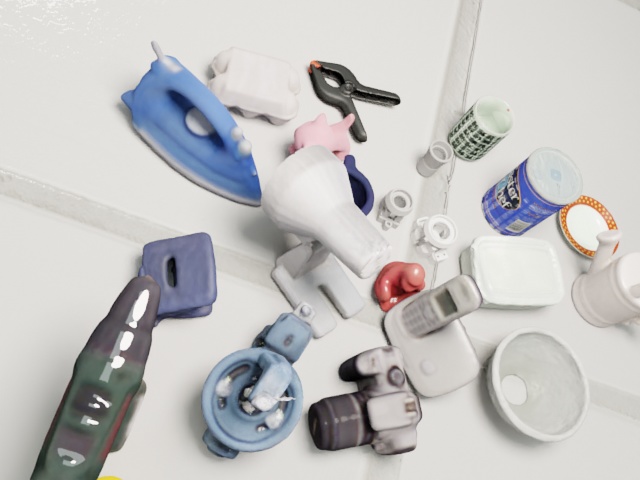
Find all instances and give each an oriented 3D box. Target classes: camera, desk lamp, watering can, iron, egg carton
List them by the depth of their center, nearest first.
[{"bbox_3d":[0.056,0.220,0.767,0.137,0.100,0.143,-4,69,-20],"label":"camera"},{"bbox_3d":[0.007,0.003,0.779,0.118,0.213,0.203,-31,80,-27],"label":"desk lamp"},{"bbox_3d":[-0.165,-0.168,0.835,0.258,0.141,0.119,43,62,3],"label":"iron"},{"bbox_3d":[0.508,0.065,0.930,0.173,0.194,0.101,37,62,0],"label":"watering can"},{"bbox_3d":[-0.105,-0.249,0.930,0.150,0.069,0.107,10,65,-14],"label":"egg carton"}]

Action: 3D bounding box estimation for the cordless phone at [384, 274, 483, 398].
[{"bbox_3d":[0.178,0.132,0.797,0.094,0.185,0.147,-22,76,-25],"label":"cordless phone"}]

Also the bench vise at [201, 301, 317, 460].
[{"bbox_3d":[-0.068,0.152,0.687,0.121,0.219,0.207,17,63,-10],"label":"bench vise"}]

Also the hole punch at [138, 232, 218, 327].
[{"bbox_3d":[-0.190,0.051,0.762,0.101,0.091,0.108,-3,69,-19],"label":"hole punch"}]

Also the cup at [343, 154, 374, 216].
[{"bbox_3d":[0.027,-0.066,0.882,0.092,0.095,0.118,14,64,-12],"label":"cup"}]

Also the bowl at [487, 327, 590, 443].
[{"bbox_3d":[0.316,0.220,0.868,0.168,0.074,0.167,7,66,-16],"label":"bowl"}]

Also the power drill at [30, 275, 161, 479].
[{"bbox_3d":[-0.236,0.168,0.630,0.076,0.208,0.230,20,63,-9],"label":"power drill"}]

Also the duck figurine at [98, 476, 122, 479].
[{"bbox_3d":[-0.241,0.318,0.634,0.078,0.086,0.104,6,66,-16],"label":"duck figurine"}]

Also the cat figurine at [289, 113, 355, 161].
[{"bbox_3d":[0.004,-0.161,0.902,0.128,0.117,0.067,-32,80,-27],"label":"cat figurine"}]

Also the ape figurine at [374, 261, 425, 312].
[{"bbox_3d":[0.127,0.062,0.862,0.078,0.092,0.076,9,65,-14],"label":"ape figurine"}]
